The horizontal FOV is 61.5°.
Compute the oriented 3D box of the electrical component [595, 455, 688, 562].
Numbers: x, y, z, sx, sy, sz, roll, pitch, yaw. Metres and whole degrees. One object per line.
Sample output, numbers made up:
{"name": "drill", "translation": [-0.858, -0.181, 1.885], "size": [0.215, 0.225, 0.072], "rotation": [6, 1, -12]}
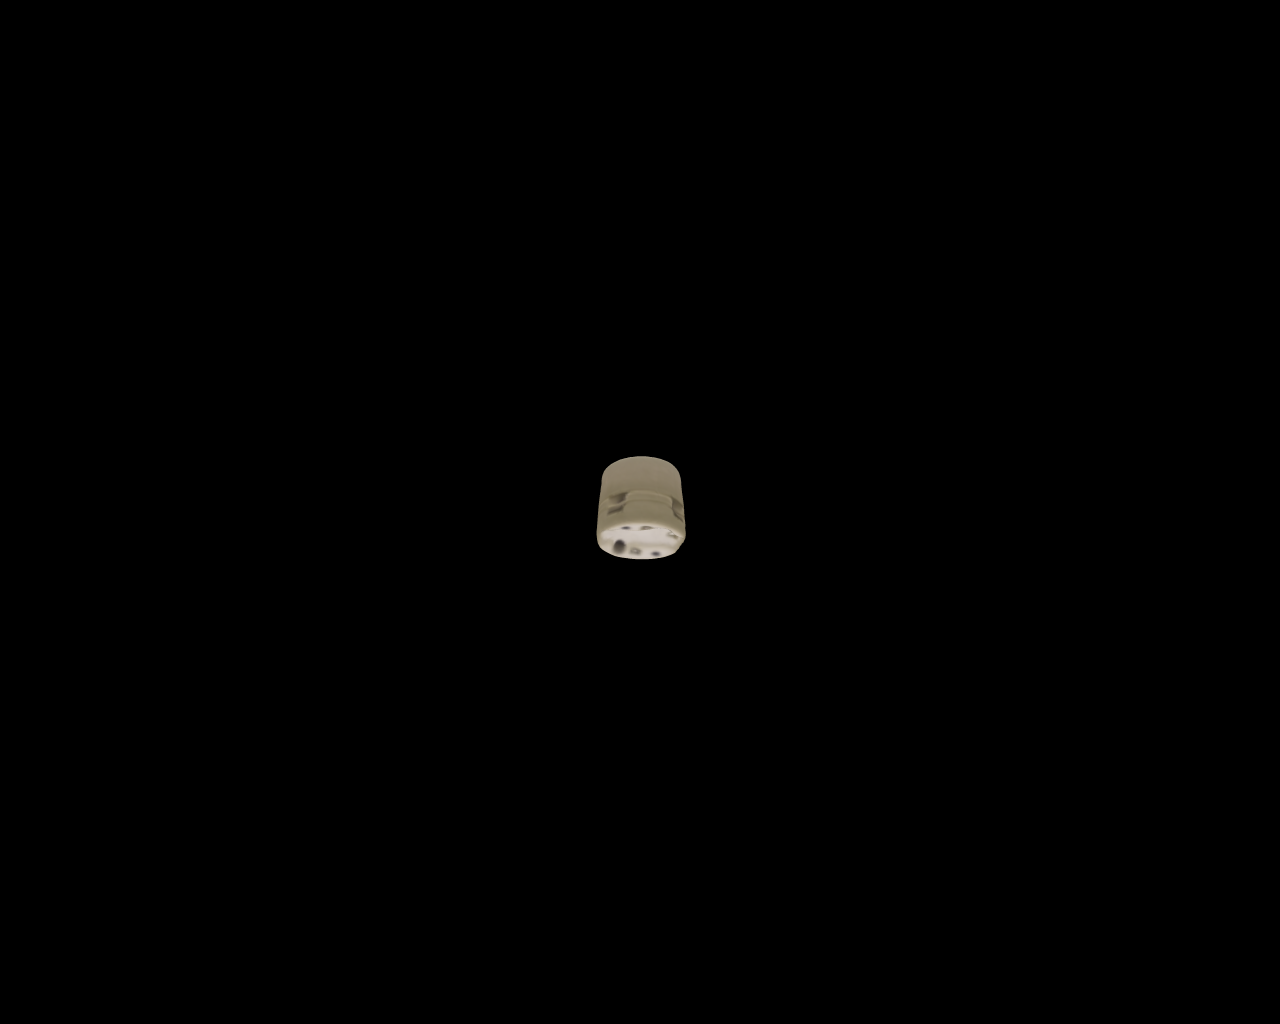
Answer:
{"name": "electrical component", "translation": [0.001, -0.003, 0.650], "size": [0.055, 0.047, 0.055], "rotation": [0, -28, 0]}
